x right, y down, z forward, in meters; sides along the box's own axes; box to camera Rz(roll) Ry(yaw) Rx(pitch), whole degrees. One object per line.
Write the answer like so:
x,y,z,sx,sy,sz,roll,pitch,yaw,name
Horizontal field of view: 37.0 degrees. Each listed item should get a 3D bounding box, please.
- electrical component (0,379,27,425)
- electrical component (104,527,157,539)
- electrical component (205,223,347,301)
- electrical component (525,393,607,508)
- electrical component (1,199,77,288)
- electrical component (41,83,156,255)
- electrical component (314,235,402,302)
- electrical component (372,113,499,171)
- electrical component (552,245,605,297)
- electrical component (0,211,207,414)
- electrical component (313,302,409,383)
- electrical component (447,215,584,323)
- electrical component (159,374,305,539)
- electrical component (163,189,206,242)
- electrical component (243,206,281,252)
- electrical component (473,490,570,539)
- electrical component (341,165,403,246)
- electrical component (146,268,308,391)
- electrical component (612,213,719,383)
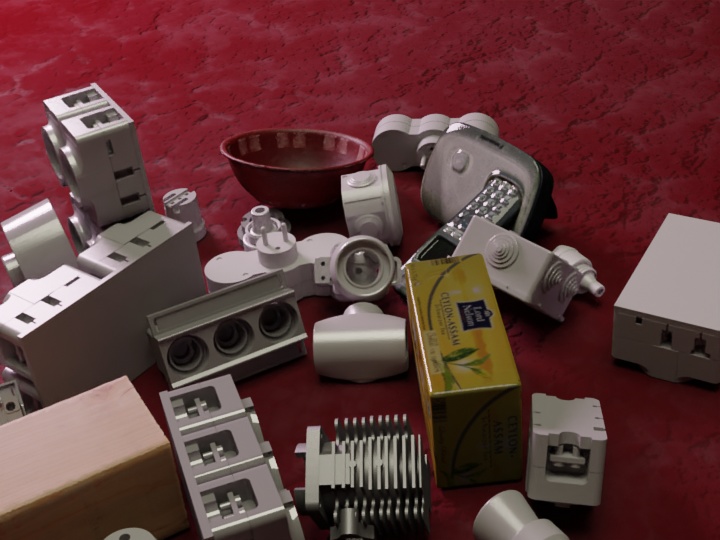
-0.275,0.126,0.829,0.042,0.064,0.081,-18,77,-18,electrical component
-0.150,0.205,0.714,0.045,0.055,0.045,-4,35,3,electrical component
-0.076,-0.011,0.999,0.138,0.073,0.052,-12,35,-8,electrical component
0.145,0.129,0.763,0.050,0.055,0.089,5,12,8,electrical component
-0.297,-0.005,1.001,0.060,0.108,0.108,-25,38,-15,electrical component
-0.236,-0.063,0.998,0.060,0.186,0.105,-22,37,-22,electrical component
0.000,0.000,0.954,0.078,0.058,0.057,0,-5,-7,electrical component
0.081,-0.130,1.166,0.138,0.052,0.073,0,35,10,electrical component
0.196,0.005,0.969,0.035,0.035,0.061,-22,40,-22,electrical component
-0.220,0.040,0.920,0.060,0.105,0.186,20,42,33,electrical component
0.002,0.054,0.918,0.077,0.044,0.079,-2,35,5,electrical component
0.136,-0.002,0.928,0.100,0.100,0.048,29,92,32,electrical component
-0.088,0.154,0.748,0.062,0.089,0.150,-15,36,-13,electrical component
-0.181,-0.055,1.103,0.040,0.046,0.040,-4,35,3,electrical component
-0.092,-0.032,1.041,0.043,0.062,0.043,-4,35,3,electrical component
0.109,0.181,0.719,0.045,0.045,0.055,-24,38,-24,electrical component
0.012,-0.060,1.053,0.051,0.080,0.080,-9,34,5,electrical component
-0.116,0.053,0.919,0.121,0.078,0.063,-20,15,-19,electrical component
0.279,0.023,0.905,0.089,0.061,0.150,14,39,27,electrical component
